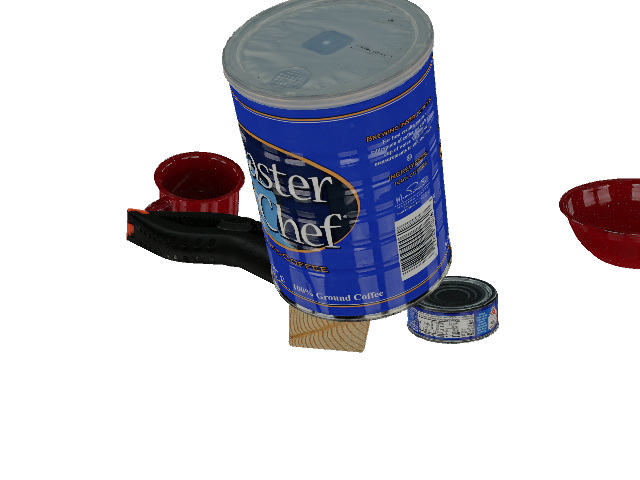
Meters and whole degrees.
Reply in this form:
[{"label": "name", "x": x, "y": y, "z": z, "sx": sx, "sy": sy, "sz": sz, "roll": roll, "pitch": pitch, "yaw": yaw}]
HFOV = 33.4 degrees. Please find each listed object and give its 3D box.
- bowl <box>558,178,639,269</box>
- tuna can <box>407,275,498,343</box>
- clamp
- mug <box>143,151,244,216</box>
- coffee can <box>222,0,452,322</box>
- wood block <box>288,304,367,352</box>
[{"label": "bowl", "x": 0.329, "y": -0.013, "z": 1.109, "sx": 0.162, "sy": 0.055, "sz": 0.162, "roll": -3, "pitch": 23, "yaw": 1}, {"label": "tuna can", "x": 0.123, "y": 0.063, "z": 0.999, "sx": 0.086, "sy": 0.034, "sz": 0.086, "roll": -3, "pitch": 20, "yaw": 1}, {"label": "clamp", "x": -0.064, "y": 0.004, "z": 0.841, "sx": 0.210, "sy": 0.036, "sz": 0.164, "roll": 7, "pitch": 13, "yaw": 13}, {"label": "mug", "x": -0.136, "y": -0.030, "z": 1.114, "sx": 0.117, "sy": 0.081, "sz": 0.093, "roll": -28, "pitch": 49, "yaw": -36}, {"label": "coffee can", "x": 0.013, "y": -0.043, "z": 0.554, "sx": 0.103, "sy": 0.140, "sz": 0.103, "roll": -7, "pitch": 39, "yaw": 5}, {"label": "wood block", "x": 0.022, "y": 0.047, "z": 1.307, "sx": 0.091, "sy": 0.090, "sz": 0.206, "roll": 4, "pitch": 23, "yaw": 6}]
